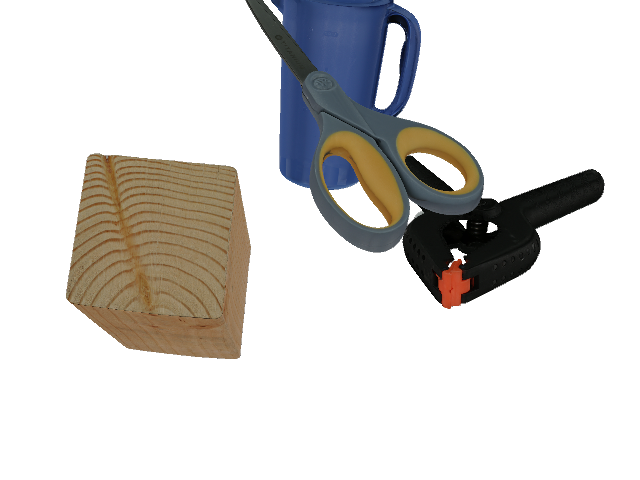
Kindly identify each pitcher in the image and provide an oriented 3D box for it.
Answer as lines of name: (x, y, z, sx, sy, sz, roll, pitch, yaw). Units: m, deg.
pitcher: (0.021, -0.188, 1.308, 0.144, 0.243, 0.149, -9, 29, -27)

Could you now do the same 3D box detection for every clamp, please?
clamp: (0.106, -0.014, 0.776, 0.165, 0.036, 0.209, 8, 28, 23)

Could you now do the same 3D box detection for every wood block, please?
wood block: (-0.097, 0.019, 0.702, 0.090, 0.091, 0.206, 6, -12, 0)

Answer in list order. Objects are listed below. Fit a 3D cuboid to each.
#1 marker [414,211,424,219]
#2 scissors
marker: (0.096, -0.003, 0.983, 0.020, 0.020, 0.121, 0, 16, 5)
scissors: (0.021, -0.073, 0.560, 0.096, 0.202, 0.016, -3, -41, -15)
